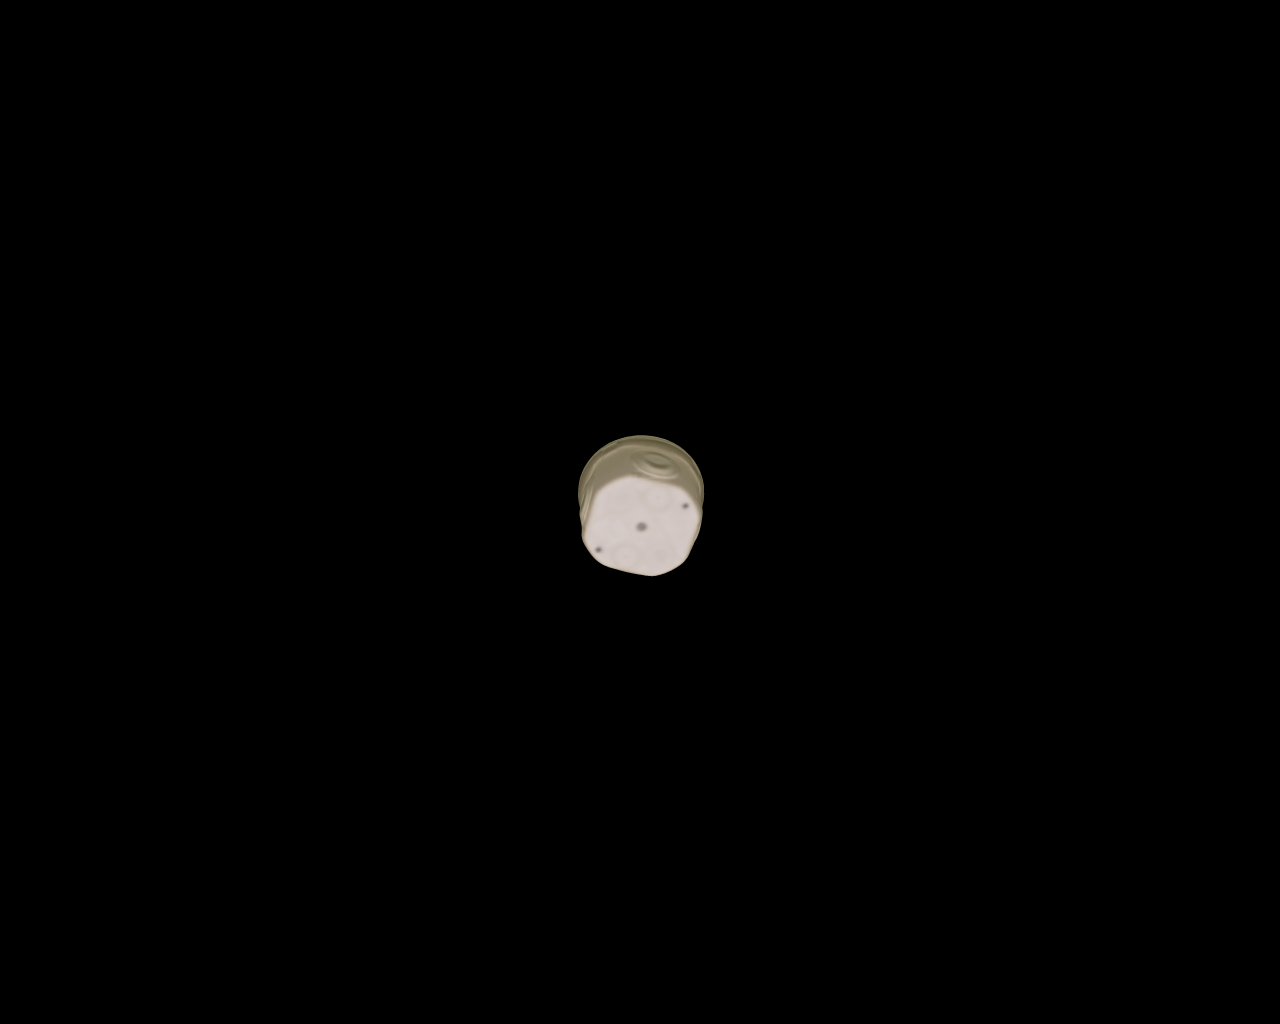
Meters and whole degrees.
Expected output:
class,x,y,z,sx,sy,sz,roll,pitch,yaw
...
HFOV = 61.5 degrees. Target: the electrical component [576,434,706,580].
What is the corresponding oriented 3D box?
class,x,y,z,sx,sy,sz,roll,pitch,yaw
electrical component,0.001,-0.003,0.650,0.080,0.080,0.051,0,29,0
